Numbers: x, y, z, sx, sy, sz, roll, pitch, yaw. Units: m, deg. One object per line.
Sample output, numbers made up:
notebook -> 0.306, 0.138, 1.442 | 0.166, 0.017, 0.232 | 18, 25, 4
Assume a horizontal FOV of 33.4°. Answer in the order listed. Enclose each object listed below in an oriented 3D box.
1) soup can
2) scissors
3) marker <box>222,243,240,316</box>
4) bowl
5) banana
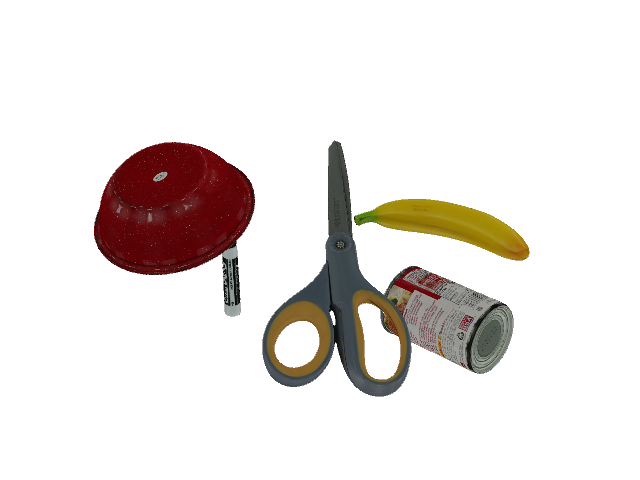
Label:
soup can -> 0.115, 0.071, 0.967 | 0.102, 0.068, 0.068 | 23, 15, 38
scissors -> -0.004, 0.016, 0.668 | 0.096, 0.202, 0.016 | -14, -39, -9
marker -> -0.102, 0.032, 1.205 | 0.020, 0.121, 0.020 | 0, 32, 0
bowl -> -0.147, -0.044, 1.022 | 0.162, 0.162, 0.055 | 0, -43, 13
banana -> 0.138, -0.013, 1.154 | 0.198, 0.037, 0.069 | 11, 39, 27
